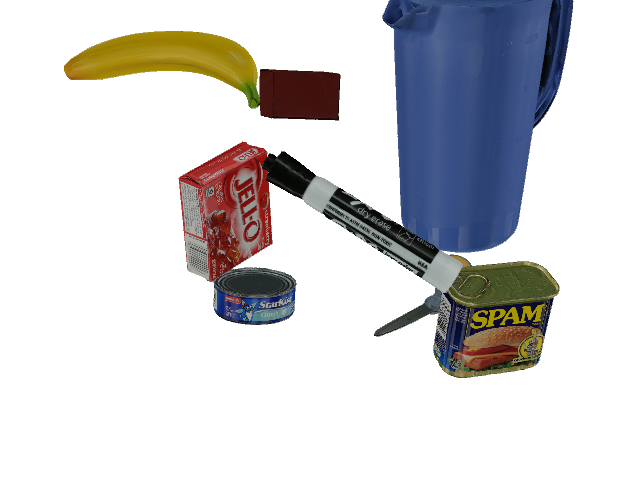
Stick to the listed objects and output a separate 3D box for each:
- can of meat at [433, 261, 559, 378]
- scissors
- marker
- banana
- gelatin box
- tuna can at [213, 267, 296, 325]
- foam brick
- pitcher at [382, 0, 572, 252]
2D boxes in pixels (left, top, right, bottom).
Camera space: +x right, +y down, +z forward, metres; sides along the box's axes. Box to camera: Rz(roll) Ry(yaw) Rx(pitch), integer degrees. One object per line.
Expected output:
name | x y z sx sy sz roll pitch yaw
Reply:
can of meat | 0.154 0.071 0.953 0.102 0.084 0.057 -5 32 -16
scissors | 0.118 0.057 1.167 0.201 0.016 0.096 -8 41 -31
marker | 0.021 -0.012 0.576 0.121 0.020 0.020 32 3 5
banana | -0.138 -0.165 0.981 0.198 0.037 0.069 9 46 17
gelatin box | -0.072 -0.023 0.836 0.030 0.089 0.073 23 39 33
tuna can | -0.068 0.057 1.104 0.086 0.034 0.086 2 17 -1
foam brick | -0.023 -0.158 1.157 0.078 0.051 0.053 0 11 -18
pitcher | 0.135 -0.119 0.930 0.149 0.243 0.145 6 33 11
